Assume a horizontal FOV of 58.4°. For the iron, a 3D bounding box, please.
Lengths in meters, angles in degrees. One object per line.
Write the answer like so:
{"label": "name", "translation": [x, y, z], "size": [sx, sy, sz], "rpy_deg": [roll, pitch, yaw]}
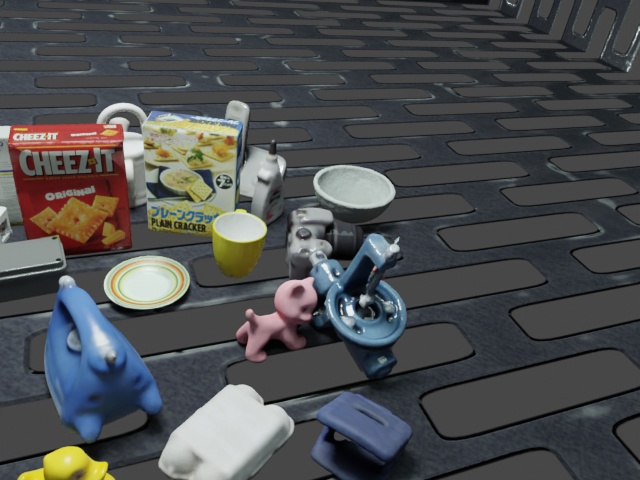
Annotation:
{"label": "iron", "translation": [-0.300, 0.124, 0.736], "size": [0.119, 0.141, 0.257], "rpy_deg": [-19, 43, -33]}

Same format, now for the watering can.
{"label": "watering can", "translation": [-0.374, -0.171, 1.088], "size": [0.101, 0.194, 0.172], "rpy_deg": [-24, 47, -38]}

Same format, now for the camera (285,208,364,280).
{"label": "camera", "translation": [0.009, 0.004, 1.009], "size": [0.137, 0.101, 0.143], "rpy_deg": [2, 36, -9]}

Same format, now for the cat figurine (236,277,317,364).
{"label": "cat figurine", "translation": [-0.055, 0.105, 0.838], "size": [0.128, 0.118, 0.067], "rpy_deg": [-15, 42, -30]}

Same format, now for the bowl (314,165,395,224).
{"label": "bowl", "translation": [0.065, -0.082, 1.165], "size": [0.167, 0.075, 0.167], "rpy_deg": [6, 35, -4]}

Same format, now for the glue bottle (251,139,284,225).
{"label": "glue bottle", "translation": [-0.095, -0.111, 1.084], "size": [0.037, 0.173, 0.078], "rpy_deg": [23, 37, 19]}

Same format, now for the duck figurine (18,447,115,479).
{"label": "duck figurine", "translation": [-0.271, 0.254, 0.607], "size": [0.104, 0.086, 0.077], "rpy_deg": [5, 35, -5]}

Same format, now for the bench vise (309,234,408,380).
{"label": "bench vise", "translation": [0.041, 0.068, 0.822], "size": [0.206, 0.220, 0.122], "rpy_deg": [31, 41, 28]}

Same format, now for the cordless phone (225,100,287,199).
{"label": "cordless phone", "translation": [-0.138, -0.180, 1.161], "size": [0.147, 0.185, 0.094], "rpy_deg": [17, 36, 11]}

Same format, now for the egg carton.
{"label": "egg carton", "translation": [-0.108, 0.241, 0.677], "size": [0.107, 0.069, 0.151], "rpy_deg": [27, 39, 23]}

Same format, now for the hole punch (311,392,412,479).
{"label": "hole punch", "translation": [0.052, 0.234, 0.703], "size": [0.108, 0.091, 0.101], "rpy_deg": [25, 38, 21]}

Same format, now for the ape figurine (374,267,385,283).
{"label": "ape figurine", "translation": [0.080, 0.074, 0.934], "size": [0.078, 0.092, 0.076], "rpy_deg": [-25, 47, -38]}
